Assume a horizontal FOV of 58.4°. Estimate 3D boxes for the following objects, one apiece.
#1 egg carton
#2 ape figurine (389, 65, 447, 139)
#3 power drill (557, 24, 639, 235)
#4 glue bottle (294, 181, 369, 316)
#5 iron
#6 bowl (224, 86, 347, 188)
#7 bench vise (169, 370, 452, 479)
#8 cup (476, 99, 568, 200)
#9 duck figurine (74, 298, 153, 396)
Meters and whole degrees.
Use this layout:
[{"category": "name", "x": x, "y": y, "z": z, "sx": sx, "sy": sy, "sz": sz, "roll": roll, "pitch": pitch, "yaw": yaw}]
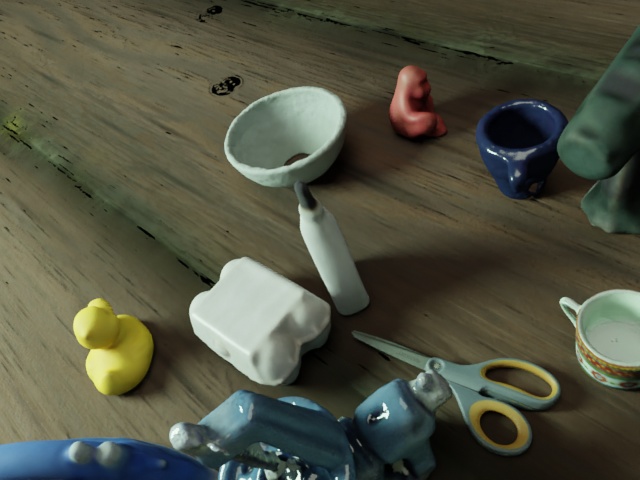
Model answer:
[{"category": "egg carton", "x": -0.065, "y": 0.083, "z": 0.600, "sx": 0.149, "sy": 0.070, "sz": 0.107, "roll": 25, "pitch": 64, "yaw": 34}, {"category": "ape figurine", "x": 0.123, "y": -0.181, "z": 0.736, "sx": 0.076, "sy": 0.092, "sz": 0.078, "roll": 5, "pitch": 54, "yaw": 24}, {"category": "power drill", "x": 0.307, "y": -0.113, "z": 0.533, "sx": 0.230, "sy": 0.209, "sz": 0.075, "roll": -43, "pitch": 50, "yaw": -17}, {"category": "glue bottle", "x": 0.005, "y": 0.002, "z": 0.571, "sx": 0.037, "sy": 0.173, "sz": 0.078, "roll": -25, "pitch": 48, "yaw": -1}, {"category": "iron", "x": -0.231, "y": 0.211, "z": 0.505, "sx": 0.258, "sy": 0.142, "sz": 0.118, "roll": -14, "pitch": 48, "yaw": 9}, {"category": "bowl", "x": -0.037, "y": -0.124, "z": 0.759, "sx": 0.167, "sy": 0.075, "sz": 0.167, "roll": -10, "pitch": 49, "yaw": 12}, {"category": "bench vise", "x": -0.008, "y": 0.144, "z": 0.426, "sx": 0.208, "sy": 0.220, "sz": 0.121, "roll": -44, "pitch": 51, "yaw": -18}, {"category": "cup", "x": 0.216, "y": -0.079, "z": 0.615, "sx": 0.091, "sy": 0.095, "sz": 0.118, "roll": 1, "pitch": 52, "yaw": 21}, {"category": "duck figurine", "x": -0.234, "y": 0.111, "z": 0.627, "sx": 0.077, "sy": 0.086, "sz": 0.104, "roll": -22, "pitch": 48, "yaw": 2}]
